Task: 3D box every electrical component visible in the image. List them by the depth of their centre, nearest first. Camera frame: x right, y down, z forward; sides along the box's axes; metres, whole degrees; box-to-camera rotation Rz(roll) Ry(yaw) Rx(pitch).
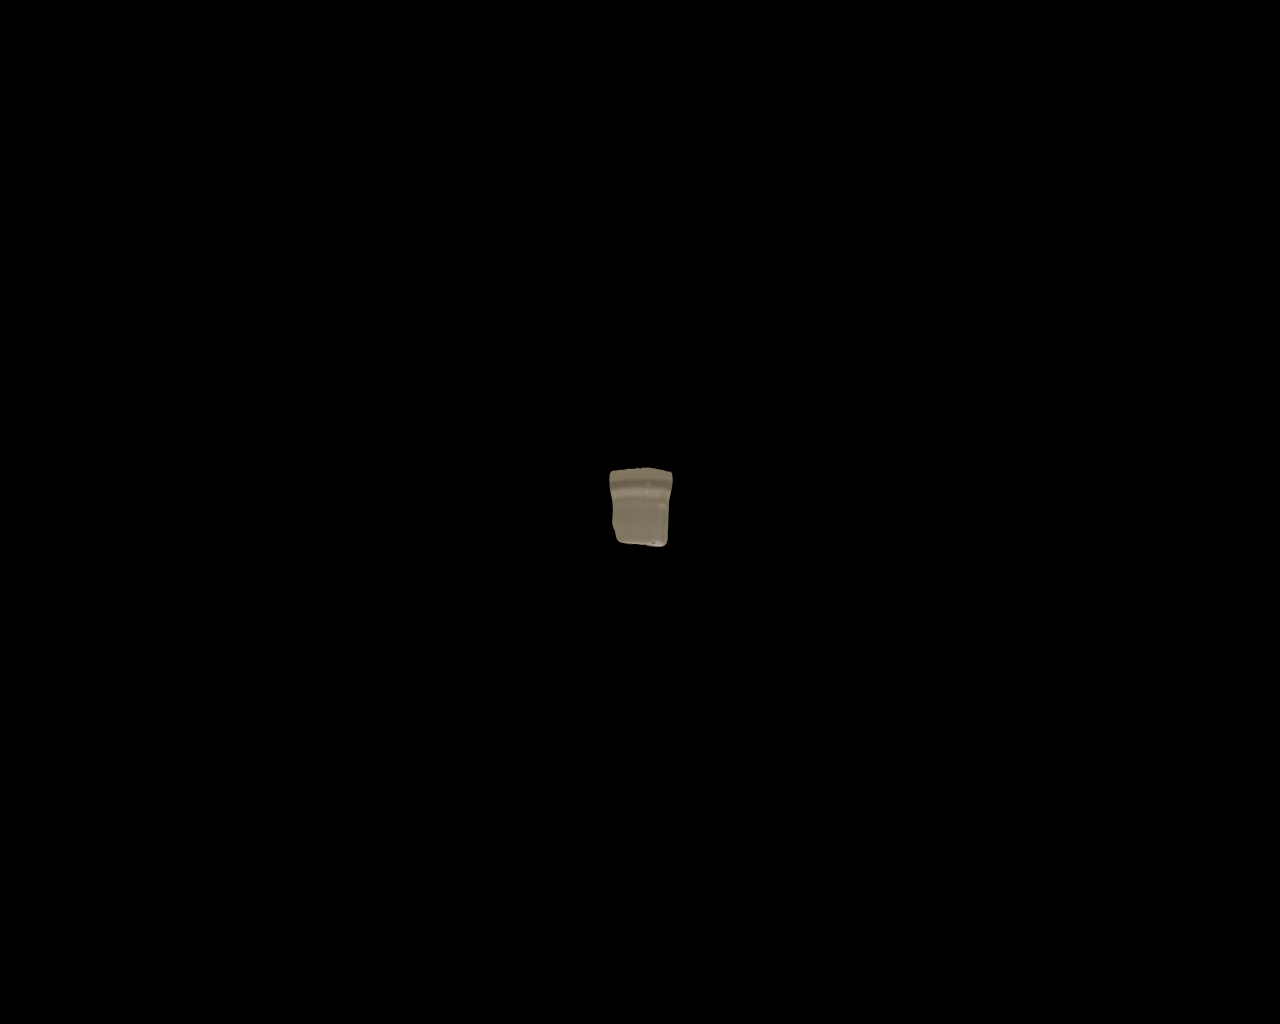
[{"bbox_3d":[0.001,-0.003,0.650,0.040,0.046,0.040,0,-7,0],"label":"electrical component"}]
